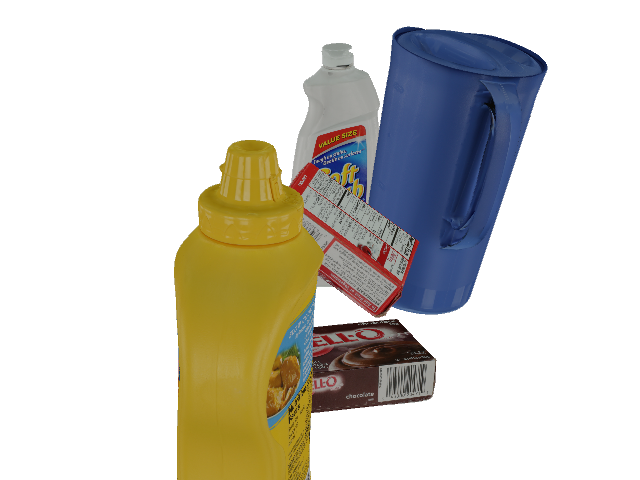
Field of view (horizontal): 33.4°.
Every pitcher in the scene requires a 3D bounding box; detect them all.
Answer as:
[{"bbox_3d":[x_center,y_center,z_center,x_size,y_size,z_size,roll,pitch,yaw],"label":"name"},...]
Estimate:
[{"bbox_3d":[0.109,-0.055,0.940,0.145,0.243,0.149,22,28,22],"label":"pitcher"}]

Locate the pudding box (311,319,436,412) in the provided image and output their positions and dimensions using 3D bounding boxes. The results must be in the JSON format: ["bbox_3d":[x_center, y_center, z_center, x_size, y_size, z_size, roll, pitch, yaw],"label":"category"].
[{"bbox_3d":[0.023,0.096,0.835,0.113,0.039,0.090,-2,18,-15],"label":"pudding box"}]

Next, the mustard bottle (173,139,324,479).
[{"bbox_3d":[-0.030,0.052,0.441,0.058,0.192,0.096,8,24,11],"label":"mustard bottle"}]

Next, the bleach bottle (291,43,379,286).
[{"bbox_3d":[0.011,-0.077,1.099,0.102,0.251,0.068,-1,25,2],"label":"bleach bottle"}]

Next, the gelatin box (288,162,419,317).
[{"bbox_3d":[0.013,-0.001,0.641,0.089,0.030,0.073,37,23,-3],"label":"gelatin box"}]
